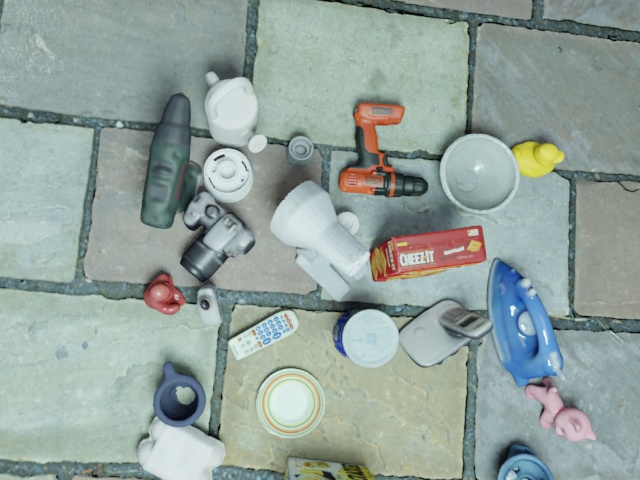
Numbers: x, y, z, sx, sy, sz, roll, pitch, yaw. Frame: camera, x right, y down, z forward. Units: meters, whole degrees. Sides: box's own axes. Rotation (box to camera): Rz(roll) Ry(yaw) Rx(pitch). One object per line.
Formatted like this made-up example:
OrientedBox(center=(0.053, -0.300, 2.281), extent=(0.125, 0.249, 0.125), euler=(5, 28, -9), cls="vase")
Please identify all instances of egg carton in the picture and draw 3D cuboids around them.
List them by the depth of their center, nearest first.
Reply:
OrientedBox(center=(-0.254, 0.392, 1.048), extent=(0.150, 0.069, 0.107), euler=(28, 81, -3), cls="egg carton")

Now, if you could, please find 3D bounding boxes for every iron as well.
OrientedBox(center=(0.407, 0.155, 1.120), extent=(0.119, 0.141, 0.258), euler=(-16, 85, -8), cls="iron")

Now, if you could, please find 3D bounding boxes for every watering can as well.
OrientedBox(center=(-0.160, -0.244, 1.076), extent=(0.173, 0.194, 0.101), euler=(34, 80, -1), cls="watering can")

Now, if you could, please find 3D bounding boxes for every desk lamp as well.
OrientedBox(center=(0.010, 0.004, 1.056), extent=(0.203, 0.213, 0.118), euler=(43, 80, 0), cls="desk lamp")

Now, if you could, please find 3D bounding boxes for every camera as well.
OrientedBox(center=(-0.213, 0.000, 1.087), extent=(0.143, 0.100, 0.137), euler=(41, 80, 0), cls="camera")

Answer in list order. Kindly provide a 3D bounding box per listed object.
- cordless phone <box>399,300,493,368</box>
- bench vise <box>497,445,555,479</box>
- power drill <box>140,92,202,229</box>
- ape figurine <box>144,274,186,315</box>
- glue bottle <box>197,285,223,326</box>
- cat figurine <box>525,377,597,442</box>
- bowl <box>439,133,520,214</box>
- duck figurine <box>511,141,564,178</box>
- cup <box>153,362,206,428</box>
OrientedBox(center=(0.237, 0.179, 1.075), extent=(0.148, 0.185, 0.094), euler=(-36, 88, -10), cls="cordless phone")
OrientedBox(center=(0.379, 0.493, 1.035), extent=(0.121, 0.219, 0.207), euler=(10, 82, -5), cls="bench vise")
OrientedBox(center=(-0.267, -0.128, 1.042), extent=(0.075, 0.208, 0.230), euler=(11, 82, -5), cls="power drill")
OrientedBox(center=(-0.294, 0.101, 1.069), extent=(0.076, 0.092, 0.078), euler=(2, 83, -6), cls="ape figurine")
OrientedBox(center=(-0.202, 0.117, 1.036), extent=(0.037, 0.173, 0.078), euler=(-10, 84, -8), cls="glue bottle")
OrientedBox(center=(0.475, 0.338, 1.118), extent=(0.067, 0.117, 0.128), euler=(-27, 87, -9), cls="cat figurine")
OrientedBox(center=(0.318, -0.130, 1.179), extent=(0.167, 0.074, 0.167), euler=(1, 83, -7), cls="bowl")
OrientedBox(center=(0.456, -0.176, 1.196), extent=(0.104, 0.086, 0.077), euler=(8, 82, -5), cls="duck figurine")
OrientedBox(center=(-0.257, 0.277, 1.049), extent=(0.092, 0.095, 0.118), euler=(-21, 86, -9), cls="cup")
